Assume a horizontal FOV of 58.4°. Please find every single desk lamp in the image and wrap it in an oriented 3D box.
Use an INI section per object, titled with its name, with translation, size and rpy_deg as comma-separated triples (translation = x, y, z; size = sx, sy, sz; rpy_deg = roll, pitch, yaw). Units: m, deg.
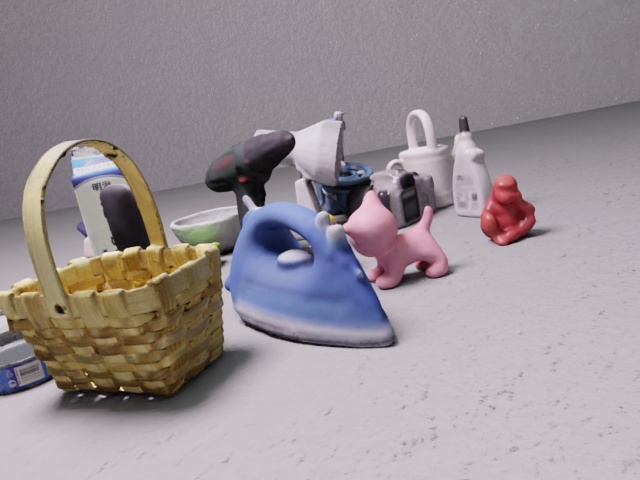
[desk lamp]
translation = -0.039, -0.113, 1.088
size = 0.203, 0.214, 0.118
rpy_deg = -9, 12, 10

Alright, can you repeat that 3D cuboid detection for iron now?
[iron]
translation = -0.017, 0.021, 0.624
size = 0.119, 0.141, 0.257
rpy_deg = -19, 14, -32

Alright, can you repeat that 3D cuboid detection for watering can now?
[watering can]
translation = 0.215, -0.165, 1.148
size = 0.173, 0.194, 0.100
rpy_deg = -19, 15, -34

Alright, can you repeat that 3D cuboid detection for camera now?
[camera]
translation = 0.126, -0.084, 1.079
size = 0.136, 0.101, 0.143
rpy_deg = 0, 17, 42

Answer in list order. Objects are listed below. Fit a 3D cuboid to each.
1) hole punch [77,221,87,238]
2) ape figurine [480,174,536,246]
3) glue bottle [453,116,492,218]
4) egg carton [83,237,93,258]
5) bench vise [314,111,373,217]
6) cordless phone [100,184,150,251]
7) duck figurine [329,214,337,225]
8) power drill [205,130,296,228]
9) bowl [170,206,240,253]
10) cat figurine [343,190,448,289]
[hole punch]
translation = -0.479, -0.012, 1.306
size = 0.100, 0.091, 0.109
rpy_deg = -3, 15, 34
[ape figurine]
translation = 0.262, -0.046, 0.808
size = 0.077, 0.092, 0.076
rpy_deg = -8, 13, 12
[glue bottle]
translation = 0.258, -0.126, 0.985
size = 0.037, 0.173, 0.078
rpy_deg = -17, 14, -26
[egg carton]
translation = -0.409, 0.016, 1.164
size = 0.149, 0.069, 0.107
rpy_deg = -1, 16, 39
[bench vise]
translation = 0.023, -0.155, 1.213
size = 0.122, 0.220, 0.206
rpy_deg = -21, 16, -38
[cordless phone]
translation = -0.256, 0.022, 0.727
size = 0.147, 0.185, 0.094
rpy_deg = -4, 14, 27
[duck figurine]
translation = 0.008, 0.003, 0.820
size = 0.077, 0.086, 0.104
rpy_deg = -14, 12, -12
[power drill]
translation = -0.103, -0.069, 0.956
size = 0.228, 0.208, 0.076
rpy_deg = 2, 18, 46
[bowl]
translation = -0.199, -0.015, 1.111
size = 0.167, 0.075, 0.167
rpy_deg = -10, 12, 3
[cat figurine]
translation = 0.088, -0.006, 0.713
size = 0.128, 0.118, 0.067
rpy_deg = -13, 12, -11
